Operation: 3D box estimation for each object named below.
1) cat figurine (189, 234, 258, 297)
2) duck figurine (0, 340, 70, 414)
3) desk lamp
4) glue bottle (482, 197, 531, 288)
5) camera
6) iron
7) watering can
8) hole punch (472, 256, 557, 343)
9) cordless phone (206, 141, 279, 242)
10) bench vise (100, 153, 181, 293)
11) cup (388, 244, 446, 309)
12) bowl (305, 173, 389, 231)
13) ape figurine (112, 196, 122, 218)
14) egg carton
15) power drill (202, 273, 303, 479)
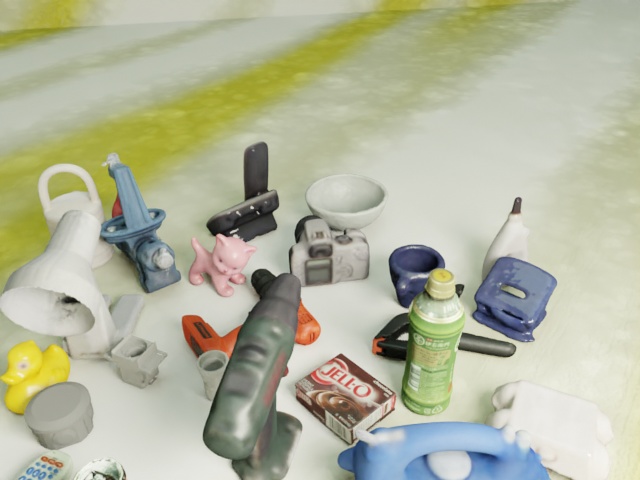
[{"bbox_3d":[-0.171,0.030,0.989,0.127,0.118,0.067,17,38,23],"label":"cat figurine"},{"bbox_3d":[-0.405,0.178,0.806,0.077,0.086,0.105,10,36,15],"label":"duck figurine"},{"bbox_3d":[-0.354,0.078,0.838,0.118,0.214,0.203,0,35,1],"label":"desk lamp"},{"bbox_3d":[0.323,0.003,0.973,0.078,0.173,0.037,-12,36,-15],"label":"glue bottle"},{"bbox_3d":[0.010,0.004,1.039,0.143,0.101,0.136,-6,35,-8],"label":"camera"},{"bbox_3d":[0.152,0.251,0.646,0.258,0.141,0.118,-4,35,-5],"label":"iron"},{"bbox_3d":[-0.439,-0.044,1.032,0.101,0.194,0.172,-26,42,-31],"label":"watering can"},{"bbox_3d":[0.311,0.093,0.915,0.108,0.091,0.101,25,42,32],"label":"hole punch"},{"bbox_3d":[-0.152,-0.095,1.109,0.093,0.185,0.148,29,44,35],"label":"cordless phone"},{"bbox_3d":[-0.305,-0.034,0.992,0.206,0.220,0.122,21,40,28],"label":"bench vise"},{"bbox_3d":[0.151,0.075,0.940,0.091,0.095,0.118,16,38,23],"label":"cup"},{"bbox_3d":[0.054,-0.066,1.161,0.167,0.075,0.167,0,35,0],"label":"bowl"},{"bbox_3d":[-0.385,-0.062,1.147,0.078,0.092,0.075,-30,44,-35],"label":"ape figurine"},{"bbox_3d":[0.286,0.241,0.721,0.150,0.069,0.107,14,38,20],"label":"egg carton"},{"bbox_3d":[-0.067,0.181,0.689,0.075,0.209,0.230,8,36,12],"label":"power drill"}]
